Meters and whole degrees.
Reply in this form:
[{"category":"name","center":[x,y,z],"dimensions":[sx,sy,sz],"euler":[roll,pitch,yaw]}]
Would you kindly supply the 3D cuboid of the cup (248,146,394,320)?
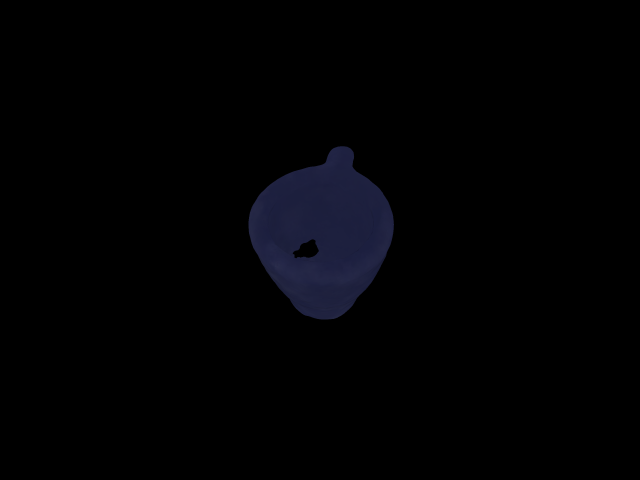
[{"category":"cup","center":[0.004,0.001,0.400],"dimensions":[0.091,0.095,0.118],"euler":[9,54,7]}]
